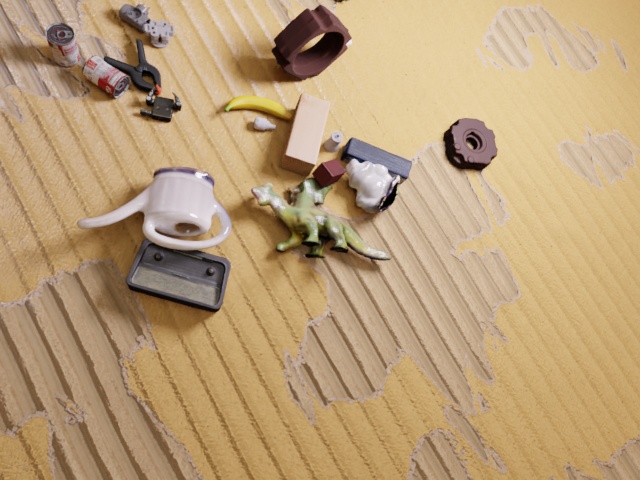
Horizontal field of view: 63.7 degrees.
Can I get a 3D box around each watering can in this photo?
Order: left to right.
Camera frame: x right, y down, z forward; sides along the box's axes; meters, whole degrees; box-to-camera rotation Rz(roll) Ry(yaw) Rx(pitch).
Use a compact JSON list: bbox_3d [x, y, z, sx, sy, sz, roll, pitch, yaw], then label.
[{"bbox_3d":[-0.386,-0.085,1.259,0.347,0.102,0.229,10,55,-18],"label":"watering can"}]

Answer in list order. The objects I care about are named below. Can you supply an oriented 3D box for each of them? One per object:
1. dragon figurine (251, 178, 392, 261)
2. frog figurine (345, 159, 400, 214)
[{"bbox_3d":[0.004,-0.071,1.407,0.409,0.120,0.248,9,62,-23],"label":"dragon figurine"},{"bbox_3d":[0.140,-0.156,1.472,0.161,0.122,0.136,30,99,25],"label":"frog figurine"}]
